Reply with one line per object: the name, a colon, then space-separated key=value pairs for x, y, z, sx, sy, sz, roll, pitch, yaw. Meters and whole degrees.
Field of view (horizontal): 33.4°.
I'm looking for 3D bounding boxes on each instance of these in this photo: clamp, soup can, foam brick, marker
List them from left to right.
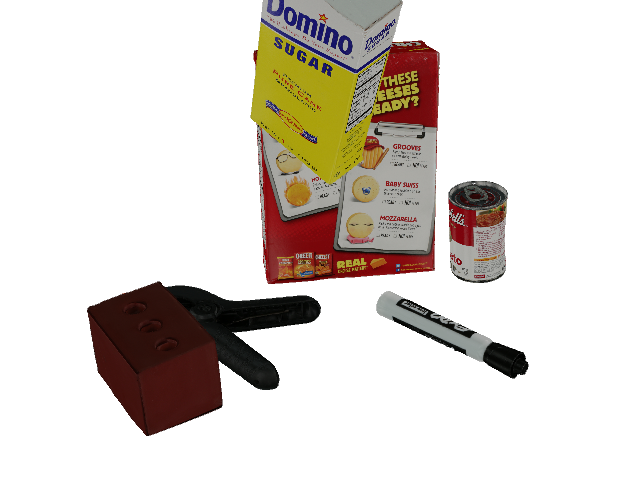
foam brick: x=-0.102 y=0.072 z=0.656 sx=0.052 sy=0.051 sz=0.078 roll=-20 pitch=37 yaw=-28
clamp: x=-0.086 y=0.067 z=0.904 sx=0.172 sy=0.039 sz=0.120 roll=17 pitch=27 yaw=21
marker: x=0.090 y=0.065 z=0.737 sx=0.121 sy=0.020 sz=0.020 roll=24 pitch=15 yaw=37
soup can: x=0.185 y=-0.010 z=1.250 sx=0.068 sy=0.102 sz=0.068 roll=-4 pitch=30 yaw=2

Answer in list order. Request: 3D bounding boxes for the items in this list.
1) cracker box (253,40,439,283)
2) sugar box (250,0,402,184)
cracker box: x=0.024 y=-0.073 z=1.000 sx=0.164 sy=0.214 sz=0.072 roll=-4 pitch=21 yaw=-7
sugar box: x=-0.002 y=-0.127 z=0.777 sx=0.048 sy=0.093 sz=0.176 roll=-41 pitch=-20 yaw=-25
